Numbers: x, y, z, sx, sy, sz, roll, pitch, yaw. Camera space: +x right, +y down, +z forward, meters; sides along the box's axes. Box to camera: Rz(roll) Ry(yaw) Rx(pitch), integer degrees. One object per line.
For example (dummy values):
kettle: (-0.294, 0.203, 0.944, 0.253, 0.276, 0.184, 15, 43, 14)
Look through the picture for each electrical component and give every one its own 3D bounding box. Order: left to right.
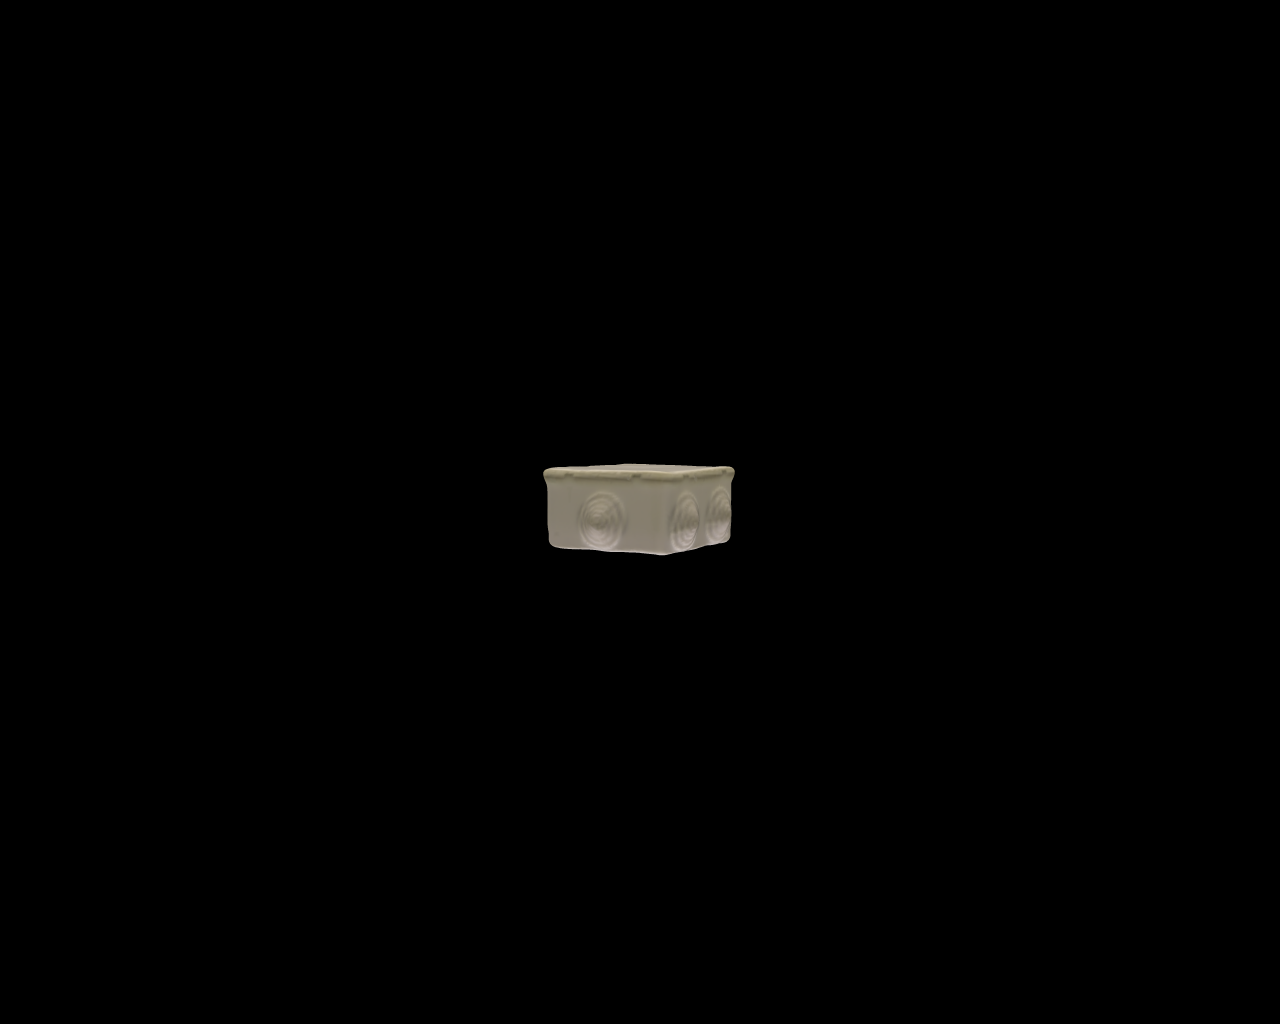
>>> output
electrical component: (0.001, -0.003, 0.650, 0.100, 0.048, 0.100, 3, 6, 32)
